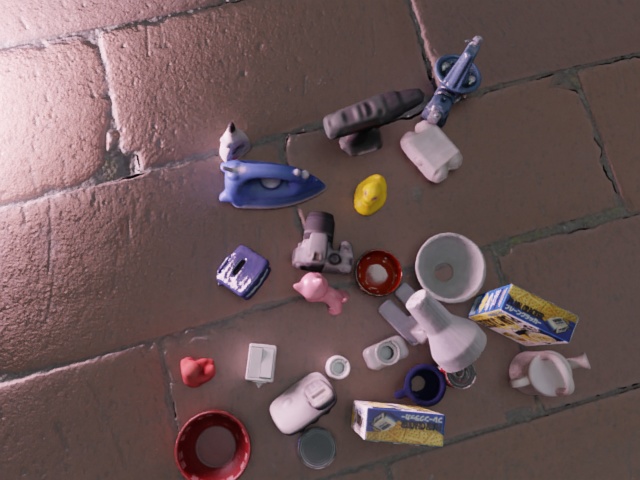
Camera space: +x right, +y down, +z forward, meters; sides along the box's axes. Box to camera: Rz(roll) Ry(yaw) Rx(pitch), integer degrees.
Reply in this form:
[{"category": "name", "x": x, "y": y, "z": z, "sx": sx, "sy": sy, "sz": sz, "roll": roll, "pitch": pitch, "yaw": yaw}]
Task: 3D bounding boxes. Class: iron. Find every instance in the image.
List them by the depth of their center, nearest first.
[{"category": "iron", "x": -0.107, "y": -0.145, "z": 1.334, "sx": 0.258, "sy": 0.141, "sz": 0.119, "roll": 0, "pitch": 78, "yaw": -4}]

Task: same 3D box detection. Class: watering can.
[{"category": "watering can", "x": 0.507, "y": 0.290, "z": 1.263, "sx": 0.173, "sy": 0.194, "sz": 0.101, "roll": -39, "pitch": 83, "yaw": -11}]

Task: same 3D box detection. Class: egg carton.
[{"category": "egg carton", "x": 0.274, "y": -0.219, "z": 1.416, "sx": 0.107, "sy": 0.069, "sz": 0.150, "roll": -40, "pitch": 84, "yaw": -11}]

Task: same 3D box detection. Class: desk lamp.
[{"category": "desk lamp", "x": 0.242, "y": 0.186, "z": 1.255, "sx": 0.203, "sy": 0.213, "sz": 0.118, "roll": 43, "pitch": 79, "yaw": 5}]

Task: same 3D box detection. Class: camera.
[{"category": "camera", "x": 0.012, "y": 0.005, "z": 1.333, "sx": 0.143, "sy": 0.101, "sz": 0.137, "roll": 7, "pitch": 78, "yaw": -3}]

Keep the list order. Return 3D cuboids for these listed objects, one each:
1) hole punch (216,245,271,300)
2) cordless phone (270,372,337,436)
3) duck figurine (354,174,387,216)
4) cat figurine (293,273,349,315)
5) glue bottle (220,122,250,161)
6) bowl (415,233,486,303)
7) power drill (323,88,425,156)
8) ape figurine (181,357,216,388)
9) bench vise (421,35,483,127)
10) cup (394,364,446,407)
[{"category": "hole punch", "x": -0.177, "y": 0.074, "z": 1.309, "sx": 0.101, "sy": 0.091, "sz": 0.109, "roll": 35, "pitch": 78, "yaw": 3}, {"category": "cordless phone", "x": -0.032, "y": 0.352, "z": 1.213, "sx": 0.148, "sy": 0.185, "sz": 0.094, "roll": -37, "pitch": 83, "yaw": -11}, {"category": "duck figurine", "x": 0.126, "y": -0.116, "z": 1.375, "sx": 0.077, "sy": 0.086, "sz": 0.105, "roll": 29, "pitch": 77, "yaw": 2}, {"category": "cat figurine", "x": 0.006, "y": 0.116, "z": 1.300, "sx": 0.128, "sy": 0.117, "sz": 0.067, "roll": 25, "pitch": 77, "yaw": 1}, {"category": "glue bottle", "x": -0.201, "y": -0.233, "z": 1.330, "sx": 0.078, "sy": 0.173, "sz": 0.037, "roll": -43, "pitch": 84, "yaw": -11}, {"category": "bowl", "x": 0.301, "y": 0.070, "z": 1.355, "sx": 0.167, "sy": 0.074, "sz": 0.167, "roll": 1, "pitch": 78, "yaw": -4}, {"category": "power drill", "x": 0.117, "y": -0.275, "z": 1.345, "sx": 0.230, "sy": 0.208, "sz": 0.075, "roll": -18, "pitch": 80, "yaw": -8}, {"category": "ape figurine", "x": -0.273, "y": 0.287, "z": 1.256, "sx": 0.078, "sy": 0.092, "sz": 0.076, "roll": 37, "pitch": 78, "yaw": 4}, {"category": "bench vise", "x": 0.332, "y": -0.377, "z": 1.377, "sx": 0.121, "sy": 0.219, "sz": 0.207, "roll": 11, "pitch": 77, "yaw": -2}, {"category": "cup", "x": 0.215, "y": 0.329, "z": 1.283, "sx": 0.118, "sy": 0.095, "sz": 0.091, "roll": -19, "pitch": 80, "yaw": -8}]
